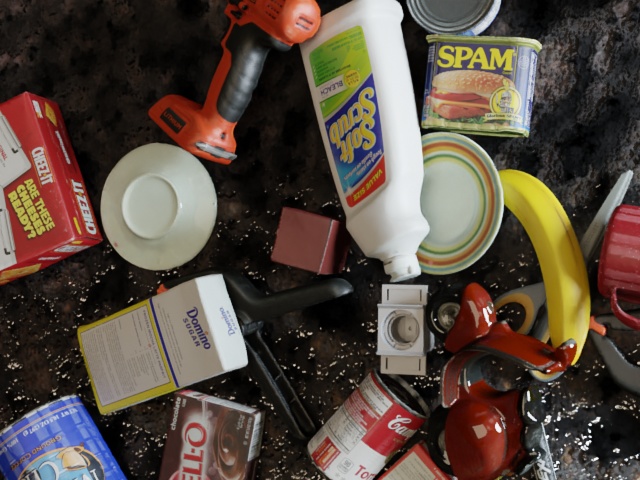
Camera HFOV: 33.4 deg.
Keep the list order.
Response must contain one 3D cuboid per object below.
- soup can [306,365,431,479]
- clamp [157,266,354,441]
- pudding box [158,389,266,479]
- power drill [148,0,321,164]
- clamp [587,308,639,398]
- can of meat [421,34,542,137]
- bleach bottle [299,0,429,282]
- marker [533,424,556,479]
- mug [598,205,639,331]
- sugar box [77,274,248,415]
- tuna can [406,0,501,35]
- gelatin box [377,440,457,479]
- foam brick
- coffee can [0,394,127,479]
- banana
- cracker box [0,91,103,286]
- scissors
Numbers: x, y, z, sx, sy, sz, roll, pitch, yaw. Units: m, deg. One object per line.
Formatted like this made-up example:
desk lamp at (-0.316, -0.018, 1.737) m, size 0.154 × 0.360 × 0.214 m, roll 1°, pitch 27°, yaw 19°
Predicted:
soup can at (0.044, 0.175, 0.981) m, size 0.068 × 0.068 × 0.102 m, roll 43°, pitch 101°, yaw 15°
clamp at (-0.070, 0.093, 1.030) m, size 0.210 × 0.036 × 0.164 m, roll 16°, pitch 106°, yaw 29°
pudding box at (-0.106, 0.211, 1.045) m, size 0.090 × 0.039 × 0.113 m, roll 12°, pitch 91°, yaw 19°
power drill at (-0.094, -0.182, 1.029) m, size 0.185 × 0.057 × 0.188 m, roll 44°, pitch 111°, yaw 45°
clamp at (0.305, 0.119, 0.913) m, size 0.172 × 0.039 × 0.120 m, roll 19°, pitch 88°, yaw 23°
can of meat at (0.144, -0.139, 0.968) m, size 0.102 × 0.057 × 0.084 m, roll 7°, pitch 93°, yaw 19°
bleach bottle at (0.054, -0.088, 0.977) m, size 0.103 × 0.067 × 0.251 m, roll -21°, pitch 78°, yaw 36°
marker at (0.199, 0.200, 0.954) m, size 0.020 × 0.020 × 0.121 m, roll -16°, pitch 82°, yaw 17°
mug at (0.279, 0.025, 0.893) m, size 0.082 × 0.093 × 0.117 m, roll 12°, pitch 61°, yaw 23°
sugar box at (-0.155, 0.103, 1.038) m, size 0.177 × 0.048 × 0.093 m, roll -21°, pitch 83°, yaw 32°
tuna can at (0.125, -0.229, 0.989) m, size 0.086 × 0.033 × 0.086 m, roll -1°, pitch 88°, yaw 18°
gelatin box at (0.086, 0.241, 0.985) m, size 0.089 × 0.030 × 0.073 m, roll -45°, pitch 77°, yaw 12°
foam brick at (-0.007, 0.001, 1.000) m, size 0.051 × 0.078 × 0.053 m, roll 15°, pitch 93°, yaw 17°
coffee can at (-0.250, 0.240, 1.058) m, size 0.103 × 0.102 × 0.140 m, roll -36°, pitch 77°, yaw 14°
banana at (0.197, 0.010, 0.941) m, size 0.070 × 0.037 × 0.198 m, roll -44°, pitch 60°, yaw 41°
cracker box at (-0.353, -0.036, 1.121) m, size 0.214 × 0.072 × 0.164 m, roll -22°, pitch 82°, yaw 15°
scissors at (0.209, 0.025, 0.960) m, size 0.096 × 0.016 × 0.202 m, roll 14°, pitch 91°, yaw 19°
